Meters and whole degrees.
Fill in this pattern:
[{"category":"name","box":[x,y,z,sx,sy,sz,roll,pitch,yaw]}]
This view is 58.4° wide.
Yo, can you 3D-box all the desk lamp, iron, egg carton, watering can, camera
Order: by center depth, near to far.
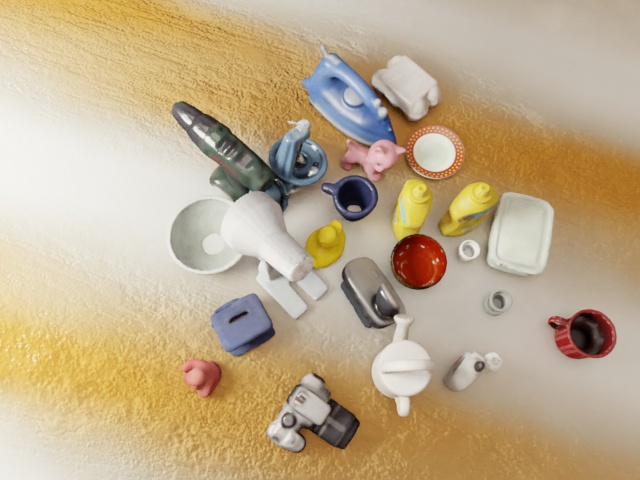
[{"category":"watering can","box":[0.150,0.224,1.033,0.101,0.194,0.173,-19,74,-7]},{"category":"camera","box":[-0.006,0.334,1.044,0.136,0.101,0.143,33,75,9]},{"category":"desk lamp","box":[-0.078,0.028,1.080,0.118,0.213,0.203,-43,78,-13]},{"category":"iron","box":[0.081,-0.304,1.225,0.119,0.141,0.258,-43,78,-13]},{"category":"egg carton","box":[0.194,-0.339,1.276,0.150,0.069,0.107,43,77,11]}]

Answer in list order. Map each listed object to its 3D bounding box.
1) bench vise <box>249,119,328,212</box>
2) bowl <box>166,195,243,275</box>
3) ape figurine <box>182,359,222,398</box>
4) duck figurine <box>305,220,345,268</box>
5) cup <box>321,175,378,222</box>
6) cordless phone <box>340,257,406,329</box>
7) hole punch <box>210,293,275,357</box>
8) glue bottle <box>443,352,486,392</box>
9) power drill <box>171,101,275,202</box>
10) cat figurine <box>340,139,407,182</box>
[{"category":"bench vise","box":[-0.060,-0.135,1.128,0.121,0.220,0.207,26,74,7]},{"category":"bowl","box":[-0.220,-0.002,1.159,0.167,0.075,0.167,0,73,-1]},{"category":"ape figurine","box":[-0.224,0.256,1.069,0.076,0.092,0.078,-16,73,-6]},{"category":"duck figurine","box":[0.011,0.004,1.156,0.077,0.086,0.105,36,75,10]},{"category":"cup","box":[0.057,-0.079,1.178,0.117,0.095,0.092,19,73,5]},{"category":"cordless phone","box":[0.105,0.089,1.079,0.094,0.185,0.147,-34,76,-11]},{"category":"hole punch","box":[-0.152,0.160,1.101,0.109,0.091,0.101,-29,75,-10]},{"category":"glue bottle","box":[0.273,0.235,1.043,0.037,0.173,0.078,34,75,10]},{"category":"power drill","box":[-0.187,-0.158,1.138,0.229,0.208,0.076,36,75,10]},{"category":"cat figurine","box":[0.111,-0.180,1.199,0.127,0.118,0.067,21,73,6]}]
